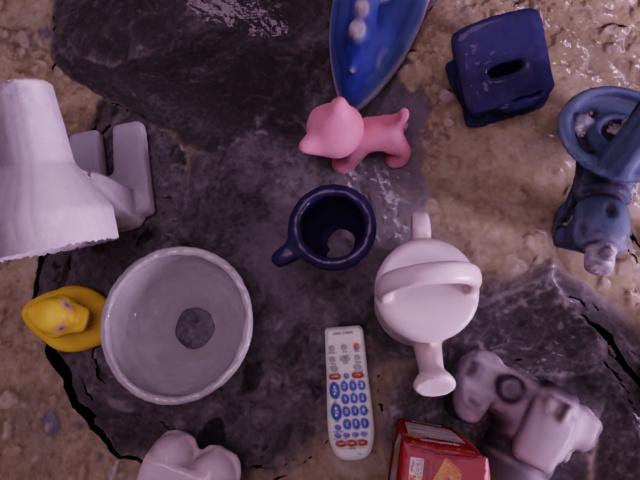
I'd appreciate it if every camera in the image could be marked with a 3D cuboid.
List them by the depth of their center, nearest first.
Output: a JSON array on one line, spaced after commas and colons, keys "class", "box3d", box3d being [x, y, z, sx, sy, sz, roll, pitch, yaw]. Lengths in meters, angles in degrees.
[{"class": "camera", "box3d": [0.184, 0.197, 0.564, 0.143, 0.101, 0.137, 27, 82, 11]}]

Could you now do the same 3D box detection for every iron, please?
[{"class": "iron", "box3d": [0.064, -0.287, 0.663, 0.118, 0.141, 0.258, 13, 79, 9]}]

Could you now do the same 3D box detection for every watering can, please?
[{"class": "watering can", "box3d": [0.105, 0.057, 0.555, 0.101, 0.194, 0.173, -25, 76, 0]}]

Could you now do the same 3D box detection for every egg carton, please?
[{"class": "egg carton", "box3d": [-0.148, 0.281, 0.595, 0.107, 0.069, 0.150, 16, 80, 9]}]

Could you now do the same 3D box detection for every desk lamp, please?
[{"class": "desk lamp", "box3d": [-0.267, -0.063, 0.609, 0.118, 0.213, 0.203, -11, 77, 3]}]

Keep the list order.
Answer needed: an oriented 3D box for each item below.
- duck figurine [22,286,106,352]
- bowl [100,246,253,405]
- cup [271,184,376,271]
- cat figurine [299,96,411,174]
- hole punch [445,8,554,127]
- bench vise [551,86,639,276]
[{"class": "duck figurine", "box3d": [-0.293, 0.086, 0.644, 0.104, 0.086, 0.077, 8, 78, 8]}, {"class": "bowl", "box3d": [-0.148, 0.094, 0.633, 0.167, 0.075, 0.167, -1, 77, 6]}, {"class": "cup", "box3d": [0.006, 0.002, 0.628, 0.118, 0.095, 0.091, -31, 76, -2]}, {"class": "cat figurine", "box3d": [0.040, -0.123, 0.641, 0.127, 0.118, 0.067, -9, 77, 4]}, {"class": "hole punch", "box3d": [0.208, -0.195, 0.654, 0.108, 0.091, 0.101, -17, 76, 2]}, {"class": "bench vise", "box3d": [0.303, -0.076, 0.552, 0.121, 0.220, 0.207, -6, 77, 5]}]
